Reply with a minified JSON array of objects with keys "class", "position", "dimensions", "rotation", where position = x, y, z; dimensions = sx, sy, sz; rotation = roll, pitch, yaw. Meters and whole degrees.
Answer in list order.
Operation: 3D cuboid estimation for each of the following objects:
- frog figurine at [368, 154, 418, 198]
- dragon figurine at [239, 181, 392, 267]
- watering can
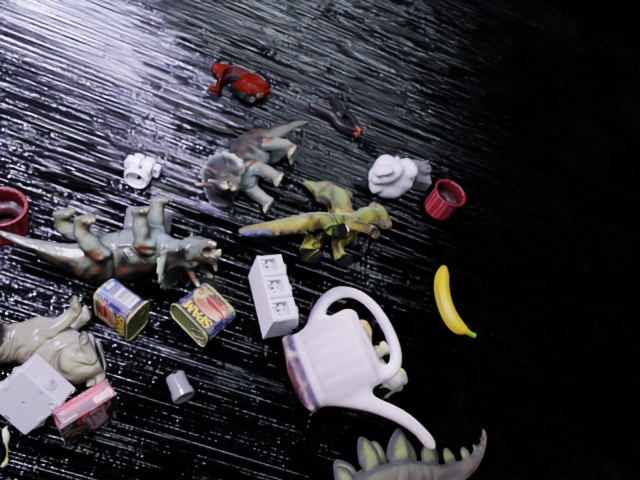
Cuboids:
[{"class":"frog figurine","position":[0.194,-0.169,1.363],"dimensions":[0.137,0.160,0.122],"rotation":[-19,95,4]},{"class":"dragon figurine","position":[0.004,-0.064,1.274],"dimensions":[0.409,0.119,0.248],"rotation":[10,36,-17]},{"class":"watering can","position":[0.060,0.261,0.989],"dimensions":[0.224,0.102,0.354],"rotation":[-23,65,-1]}]
